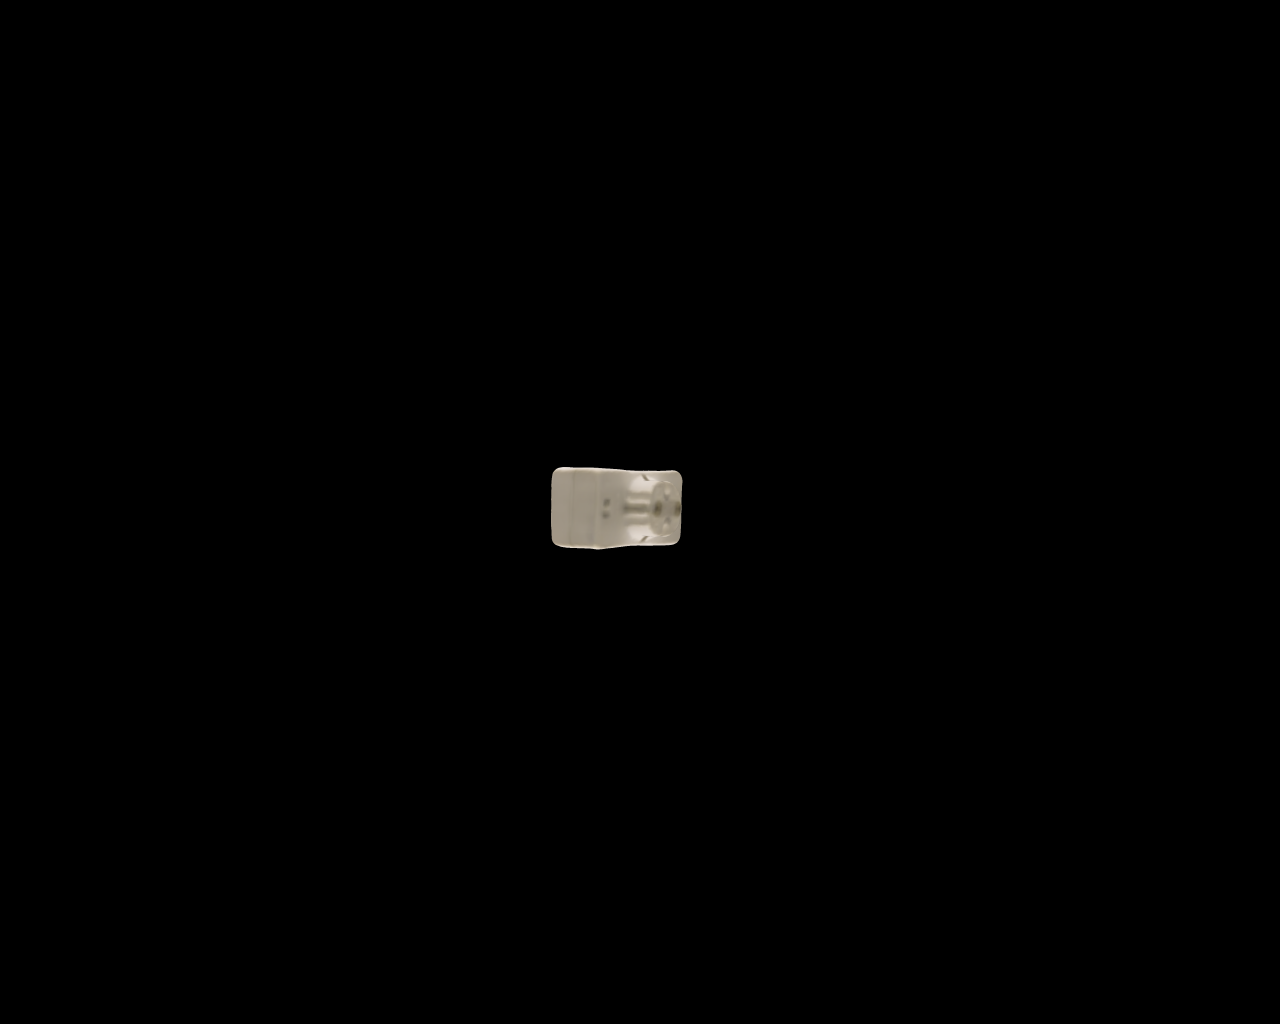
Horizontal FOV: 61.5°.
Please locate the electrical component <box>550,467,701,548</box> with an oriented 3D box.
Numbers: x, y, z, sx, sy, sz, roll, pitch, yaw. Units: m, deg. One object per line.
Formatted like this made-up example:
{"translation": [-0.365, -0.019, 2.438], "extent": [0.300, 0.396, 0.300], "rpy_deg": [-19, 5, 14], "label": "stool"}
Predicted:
{"translation": [0.001, -0.003, 0.650], "extent": [0.076, 0.047, 0.083], "rpy_deg": [0, 0, 39], "label": "electrical component"}
